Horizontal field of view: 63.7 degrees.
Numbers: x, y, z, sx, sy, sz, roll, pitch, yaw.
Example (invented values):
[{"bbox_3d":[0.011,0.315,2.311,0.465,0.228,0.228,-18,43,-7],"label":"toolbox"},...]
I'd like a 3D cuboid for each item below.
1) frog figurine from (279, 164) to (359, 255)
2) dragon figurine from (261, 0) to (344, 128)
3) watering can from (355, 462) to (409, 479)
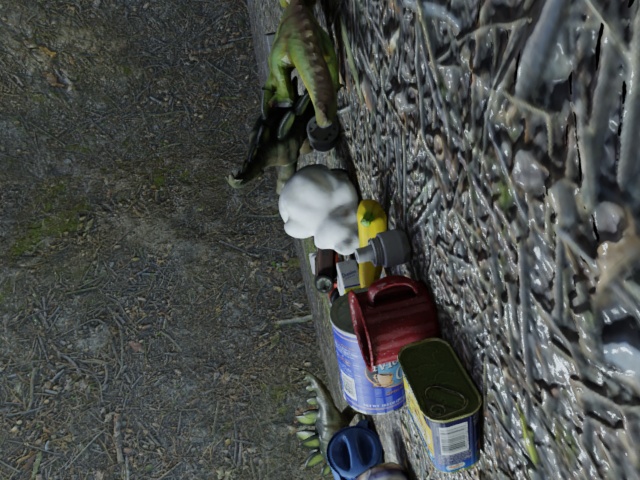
[{"bbox_3d":[0.003,-0.042,0.839,0.136,0.163,0.120,-28,-43,14],"label":"frog figurine"},{"bbox_3d":[-0.021,-0.312,0.694,0.122,0.238,0.418,-5,27,-10],"label":"dragon figurine"},{"bbox_3d":[0.098,0.542,0.903,0.103,0.340,0.230,15,37,-20],"label":"watering can"}]
